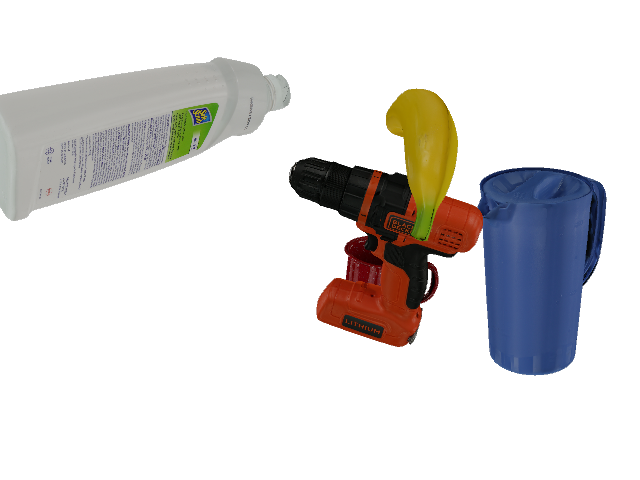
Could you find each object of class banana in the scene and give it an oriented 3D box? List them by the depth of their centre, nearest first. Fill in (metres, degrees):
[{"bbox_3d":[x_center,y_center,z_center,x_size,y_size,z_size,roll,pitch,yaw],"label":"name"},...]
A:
[{"bbox_3d":[0.071,-0.076,0.786,0.037,0.070,0.197,26,26,-13],"label":"banana"}]

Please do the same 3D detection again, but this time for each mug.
[{"bbox_3d":[0.083,0.050,1.276,0.117,0.081,0.093,1,24,-9],"label":"mug"}]

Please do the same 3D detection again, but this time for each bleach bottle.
[{"bbox_3d":[-0.141,-0.093,0.870,0.250,0.068,0.103,-16,-31,-28],"label":"bleach bottle"}]

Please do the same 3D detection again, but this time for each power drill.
[{"bbox_3d":[0.048,0.012,1.032,0.184,0.188,0.057,19,46,6],"label":"power drill"}]

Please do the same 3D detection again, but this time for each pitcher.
[{"bbox_3d":[0.273,0.036,1.322,0.149,0.243,0.145,3,23,15],"label":"pitcher"}]
